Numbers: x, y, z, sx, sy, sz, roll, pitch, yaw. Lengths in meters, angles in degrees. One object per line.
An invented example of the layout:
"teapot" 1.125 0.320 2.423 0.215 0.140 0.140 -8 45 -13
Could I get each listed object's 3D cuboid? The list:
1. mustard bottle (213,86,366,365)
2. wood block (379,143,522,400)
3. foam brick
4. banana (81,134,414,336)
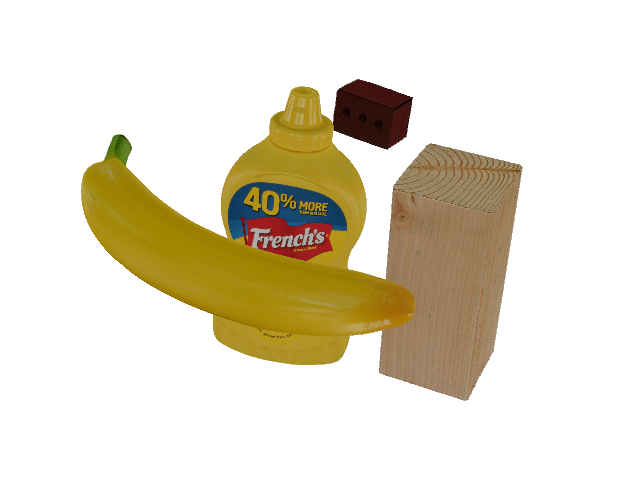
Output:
"mustard bottle" -0.019 -0.010 0.714 0.096 0.192 0.058 11 29 8
"wood block" 0.115 0.030 0.964 0.091 0.206 0.090 16 37 20
"foam brick" 0.060 -0.148 1.246 0.078 0.053 0.051 22 33 24
"banana" -0.051 0.003 0.519 0.198 0.069 0.037 30 -30 22
